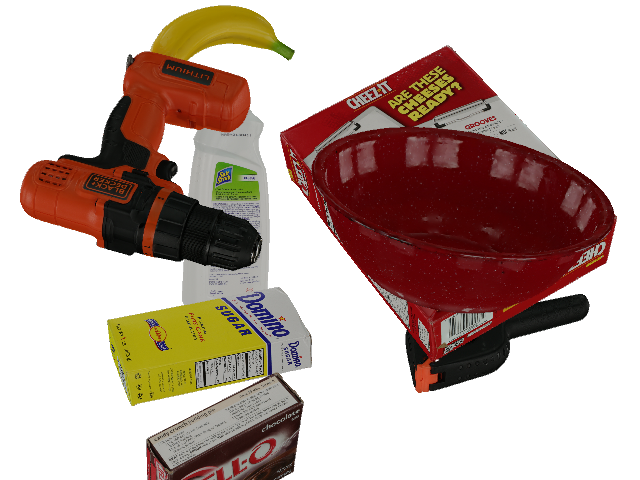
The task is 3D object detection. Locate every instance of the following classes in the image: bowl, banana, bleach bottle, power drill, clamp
[{"bbox_3d":[0.072,-0.007,0.578,0.162,0.055,0.162,6,27,-3],"label":"bowl"},{"bbox_3d":[-0.104,-0.196,1.031,0.070,0.037,0.197,44,38,20],"label":"banana"},{"bbox_3d":[-0.096,-0.045,1.181,0.102,0.251,0.068,-3,19,-31],"label":"bleach bottle"},{"bbox_3d":[-0.116,-0.064,0.837,0.184,0.057,0.187,17,45,3],"label":"power drill"},{"bbox_3d":[0.133,0.076,0.993,0.165,0.036,0.209,19,32,34],"label":"clamp"}]

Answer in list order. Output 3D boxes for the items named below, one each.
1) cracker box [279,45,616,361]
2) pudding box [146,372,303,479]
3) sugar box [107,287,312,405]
[{"bbox_3d":[0.094,-0.033,0.825,0.164,0.214,0.072,-29,-33,-13],"label":"cracker box"},{"bbox_3d":[-0.069,0.154,0.765,0.113,0.090,0.039,-26,55,-29],"label":"pudding box"},{"bbox_3d":[-0.105,0.097,1.009,0.176,0.048,0.093,-13,33,-16],"label":"sugar box"}]
